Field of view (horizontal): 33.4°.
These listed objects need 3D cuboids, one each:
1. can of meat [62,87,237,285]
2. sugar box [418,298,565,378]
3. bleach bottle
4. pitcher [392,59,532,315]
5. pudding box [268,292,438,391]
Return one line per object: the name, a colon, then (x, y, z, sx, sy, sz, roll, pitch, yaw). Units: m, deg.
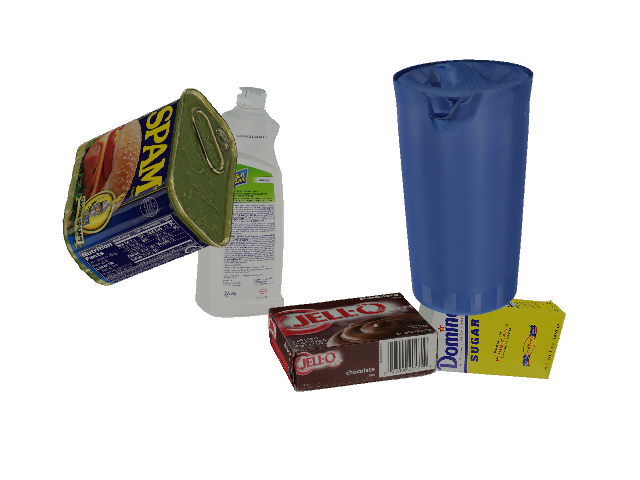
can of meat: (-0.101, -0.030, 0.633, 0.084, 0.102, 0.057, -21, -46, 22)
sugar box: (0.203, 0.116, 1.305, 0.176, 0.093, 0.048, 5, 17, -18)
bleach bottle: (-0.080, -0.043, 1.182, 0.102, 0.251, 0.068, -3, 19, -30)
pitcher: (0.147, -0.057, 1.073, 0.149, 0.243, 0.145, -13, 24, -21)
pudding box: (0.023, 0.076, 0.817, 0.113, 0.039, 0.090, -4, 18, -14)
